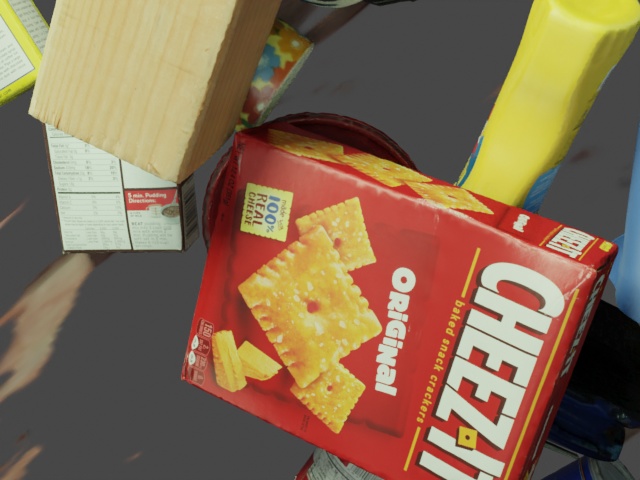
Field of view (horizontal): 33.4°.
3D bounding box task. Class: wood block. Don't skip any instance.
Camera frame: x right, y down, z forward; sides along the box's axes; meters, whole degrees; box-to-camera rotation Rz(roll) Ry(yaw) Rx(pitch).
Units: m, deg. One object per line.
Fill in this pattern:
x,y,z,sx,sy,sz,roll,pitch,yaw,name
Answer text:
-0.064,-0.146,0.532,0.091,0.090,0.206,26,118,4,wood block

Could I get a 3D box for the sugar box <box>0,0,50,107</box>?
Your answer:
-0.247,-0.165,0.679,0.093,0.048,0.176,-26,101,17,sugar box

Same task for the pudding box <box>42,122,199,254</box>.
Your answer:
-0.132,-0.048,0.710,0.090,0.039,0.113,0,109,9,pudding box

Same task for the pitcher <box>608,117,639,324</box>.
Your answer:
0.252,-0.067,0.597,0.149,0.145,0.243,-2,108,-3,pitcher

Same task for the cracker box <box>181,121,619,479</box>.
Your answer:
0.036,0.044,0.610,0.214,0.072,0.164,23,111,20,cracker box

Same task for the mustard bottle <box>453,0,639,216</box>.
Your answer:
0.122,-0.059,0.635,0.058,0.096,0.192,27,123,10,mustard bottle

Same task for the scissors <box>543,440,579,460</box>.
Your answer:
0.070,0.108,0.729,0.201,0.096,0.016,27,73,-15,scissors

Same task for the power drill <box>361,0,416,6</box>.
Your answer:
0.088,-0.235,0.599,0.184,0.057,0.187,-11,111,10,power drill

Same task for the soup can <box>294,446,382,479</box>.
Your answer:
0.023,0.168,0.752,0.068,0.068,0.102,31,111,-4,soup can

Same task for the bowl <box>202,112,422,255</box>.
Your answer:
-0.005,0.001,0.701,0.162,0.055,0.162,3,111,7,bowl

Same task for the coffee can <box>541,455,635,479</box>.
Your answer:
0.159,0.221,0.734,0.140,0.102,0.103,-35,102,19,coffee can
